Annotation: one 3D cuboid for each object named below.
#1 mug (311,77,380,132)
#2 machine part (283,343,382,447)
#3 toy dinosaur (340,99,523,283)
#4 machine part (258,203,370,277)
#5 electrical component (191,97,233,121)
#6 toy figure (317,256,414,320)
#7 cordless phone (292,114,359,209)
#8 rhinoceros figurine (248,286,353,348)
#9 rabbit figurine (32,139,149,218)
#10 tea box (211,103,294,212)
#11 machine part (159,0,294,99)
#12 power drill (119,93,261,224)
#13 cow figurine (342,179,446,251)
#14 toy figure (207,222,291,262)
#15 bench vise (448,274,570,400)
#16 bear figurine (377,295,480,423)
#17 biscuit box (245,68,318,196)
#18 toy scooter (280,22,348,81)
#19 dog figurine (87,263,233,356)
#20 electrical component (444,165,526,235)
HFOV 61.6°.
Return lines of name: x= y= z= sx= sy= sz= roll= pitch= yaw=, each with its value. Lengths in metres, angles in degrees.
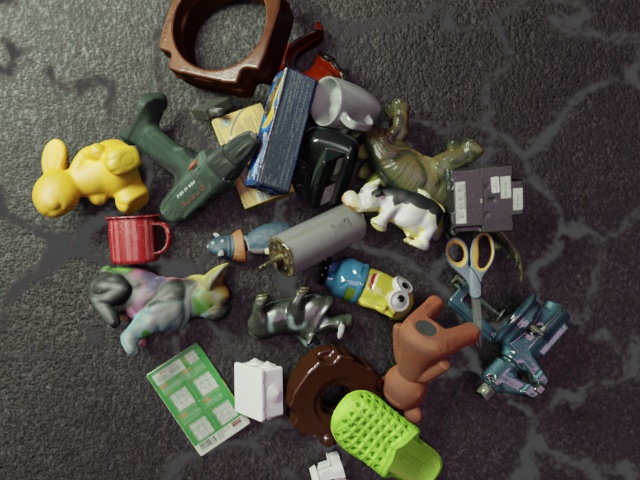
mug: x=0.055 y=-0.222 z=0.907 sx=0.107 sy=0.110 sz=0.080 roll=-3 pitch=130 yaw=-39
machine part: x=0.023 y=0.275 z=0.953 sx=0.179 sy=0.056 sz=0.179 roll=-4 pitch=103 yaw=-17
toy dinosaur: x=0.203 y=-0.103 z=0.986 sx=0.472 sy=0.105 sz=0.198 roll=32 pitch=93 yaw=5
machine part: x=-0.002 y=-0.003 z=0.940 sx=0.243 sy=0.079 sz=0.079 roll=-26 pitch=91 yaw=-30
electrical component: x=-0.187 y=-0.233 z=0.949 sx=0.063 sy=0.094 sz=0.021 roll=-37 pitch=124 yaw=-29
toy figure: x=0.085 y=0.085 z=0.978 sx=0.180 sy=0.089 sz=0.082 roll=19 pitch=83 yaw=3
cordless phone: x=-0.025 y=-0.158 z=0.974 sx=0.089 sy=0.146 sz=0.184 roll=-22 pitch=56 yaw=-35
rhinoceros figurine: x=-0.035 y=0.141 z=0.966 sx=0.190 sy=0.073 sz=0.112 roll=-1 pitch=87 yaw=-6
rabbit figurine: x=-0.399 y=-0.105 z=0.894 sx=0.162 sy=0.121 sz=0.173 roll=38 pitch=56 yaw=23
tea box: x=-0.120 y=-0.146 z=0.967 sx=0.098 sy=0.068 sz=0.169 roll=-19 pitch=89 yaw=-5
machine part: x=-0.160 y=-0.359 z=0.933 sx=0.201 sy=0.087 sz=0.201 roll=16 pitch=89 yaw=15
power drill: x=-0.229 y=-0.156 z=0.919 sx=0.207 sy=0.086 sz=0.232 roll=43 pitch=117 yaw=1
cow figurine: x=0.125 y=-0.058 z=0.912 sx=0.167 sy=0.068 sz=0.098 roll=29 pitch=91 yaw=-2
toy figure: x=-0.124 y=0.007 z=0.966 sx=0.154 sy=0.064 sz=0.057 roll=-12 pitch=111 yaw=-6
bench vise: x=0.324 y=0.166 z=0.986 sx=0.241 sy=0.128 sz=0.223 roll=42 pitch=94 yaw=17
bear figurine: x=0.182 y=0.218 z=0.956 sx=0.132 sy=0.120 sz=0.195 roll=-23 pitch=134 yaw=-34
biscuit box: x=-0.066 y=-0.177 z=0.895 sx=0.063 sy=0.059 sz=0.202 roll=17 pitch=85 yaw=-26
toy scooter: x=-0.014 y=-0.317 z=0.978 sx=0.184 sy=0.075 sz=0.135 roll=43 pitch=87 yaw=6
dog figurine: x=-0.260 y=0.086 z=0.932 sx=0.219 sy=0.108 sz=0.191 roll=-36 pitch=90 yaw=-10
electrical component: x=0.281 y=-0.070 z=0.914 sx=0.134 sy=0.058 sz=0.114 roll=-3 pitch=101 yaw=-1
